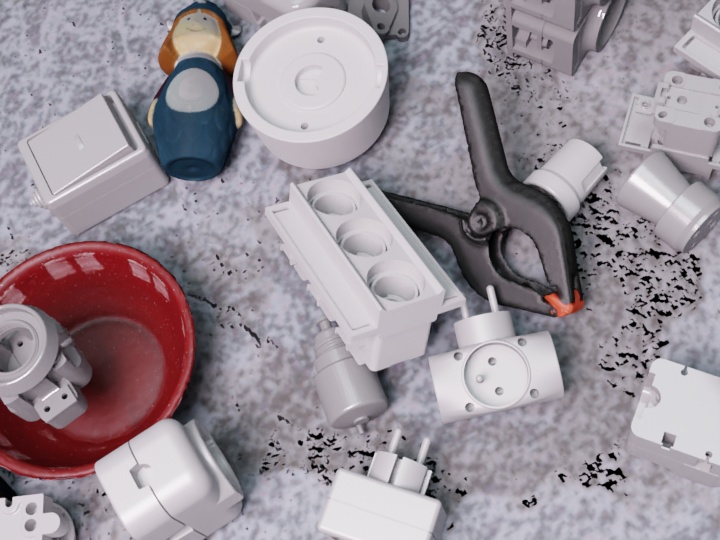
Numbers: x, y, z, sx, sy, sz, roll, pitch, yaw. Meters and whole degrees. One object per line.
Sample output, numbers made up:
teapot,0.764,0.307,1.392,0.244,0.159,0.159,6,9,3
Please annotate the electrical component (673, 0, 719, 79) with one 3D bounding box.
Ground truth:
electrical component,0.281,-0.133,0.712,0.121,0.063,0.078,41,79,22

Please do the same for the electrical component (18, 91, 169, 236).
electrical component,-0.197,-0.075,0.769,0.096,0.061,0.061,-30,66,-4

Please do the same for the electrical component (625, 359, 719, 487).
electrical component,0.208,0.096,0.633,0.089,0.055,0.050,19,72,16

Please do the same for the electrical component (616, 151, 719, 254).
electrical component,0.202,-0.044,0.698,0.045,0.045,0.055,-43,68,-9

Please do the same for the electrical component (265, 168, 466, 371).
electrical component,0.000,0.000,0.684,0.079,0.063,0.121,-17,49,-23

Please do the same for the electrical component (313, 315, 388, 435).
electrical component,-0.011,0.065,0.691,0.040,0.040,0.078,-22,66,0

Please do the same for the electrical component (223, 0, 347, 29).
electrical component,-0.062,-0.215,0.805,0.095,0.059,0.053,32,76,20

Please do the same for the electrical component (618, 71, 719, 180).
electrical component,0.216,-0.096,0.708,0.081,0.063,0.042,14,72,14

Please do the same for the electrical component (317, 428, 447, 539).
electrical component,0.021,0.134,0.653,0.066,0.047,0.076,16,71,15

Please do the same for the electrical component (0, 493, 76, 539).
electrical component,-0.208,0.166,0.673,0.066,0.055,0.048,-8,67,6

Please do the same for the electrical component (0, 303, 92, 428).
electrical component,-0.204,0.055,0.656,0.058,0.057,0.078,-37,66,-7

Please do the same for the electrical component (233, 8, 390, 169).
electrical component,-0.030,-0.123,0.761,0.108,0.060,0.108,-3,67,8

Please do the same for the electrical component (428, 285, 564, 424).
electrical component,0.081,0.050,0.676,0.077,0.044,0.079,-13,79,4

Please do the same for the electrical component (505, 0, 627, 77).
electrical component,0.172,-0.241,0.752,0.060,0.105,0.186,27,74,18

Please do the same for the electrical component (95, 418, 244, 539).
electrical component,-0.110,0.130,0.650,0.059,0.095,0.053,-33,66,-5

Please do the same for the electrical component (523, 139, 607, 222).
electrical component,0.138,-0.060,0.719,0.040,0.040,0.046,38,73,21
